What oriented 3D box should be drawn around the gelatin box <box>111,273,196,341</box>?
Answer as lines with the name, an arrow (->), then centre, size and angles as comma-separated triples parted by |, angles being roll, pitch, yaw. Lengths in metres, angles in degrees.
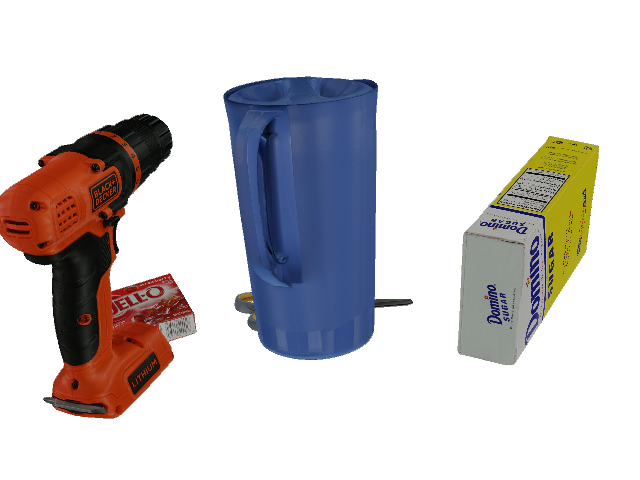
gelatin box -> -0.178, 0.074, 1.067 | 0.089, 0.030, 0.073 | -16, 37, -19

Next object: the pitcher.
pitcher -> -0.015, -0.019, 0.943 | 0.149, 0.243, 0.145 | -10, 19, -19

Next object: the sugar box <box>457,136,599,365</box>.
sugar box -> 0.146, 0.002, 0.735 | 0.048, 0.093, 0.176 | 11, 31, 23

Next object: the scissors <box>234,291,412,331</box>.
scissors -> 0.003, 0.080, 1.186 | 0.202, 0.016, 0.096 | 3, 22, 2

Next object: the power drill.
power drill -> -0.151, 0.016, 0.760 | 0.057, 0.188, 0.184 | 5, 25, 23
